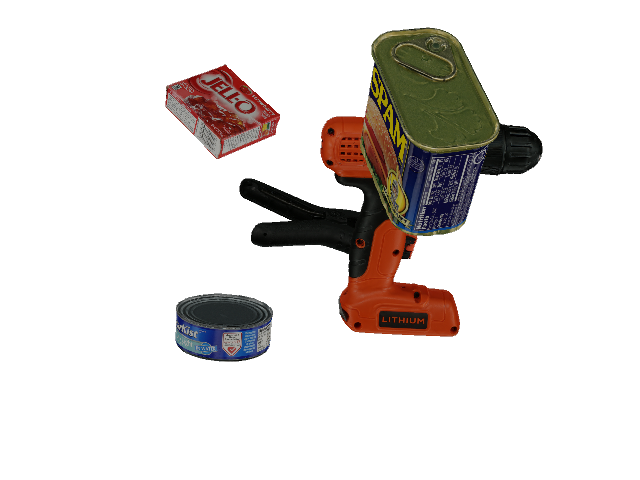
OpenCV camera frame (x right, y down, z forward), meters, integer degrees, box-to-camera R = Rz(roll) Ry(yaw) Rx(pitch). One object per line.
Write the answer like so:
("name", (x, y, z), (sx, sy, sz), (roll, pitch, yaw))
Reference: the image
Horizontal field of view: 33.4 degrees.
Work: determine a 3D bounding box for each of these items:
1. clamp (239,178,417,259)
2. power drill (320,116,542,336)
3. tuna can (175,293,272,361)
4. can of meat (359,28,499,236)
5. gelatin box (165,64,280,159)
("clamp", (0.008, -0.011, 1.196), (0.210, 0.036, 0.164), (15, 20, -7))
("power drill", (0.089, -0.014, 0.906), (0.184, 0.188, 0.057), (3, 17, -1))
("tuna can", (-0.086, 0.076, 0.945), (0.086, 0.034, 0.086), (4, 16, -1))
("can of meat", (0.062, -0.065, 0.656), (0.057, 0.102, 0.084), (-8, -38, -13))
("gelatin box", (-0.095, -0.126, 1.028), (0.073, 0.030, 0.089), (-27, 60, -34))
